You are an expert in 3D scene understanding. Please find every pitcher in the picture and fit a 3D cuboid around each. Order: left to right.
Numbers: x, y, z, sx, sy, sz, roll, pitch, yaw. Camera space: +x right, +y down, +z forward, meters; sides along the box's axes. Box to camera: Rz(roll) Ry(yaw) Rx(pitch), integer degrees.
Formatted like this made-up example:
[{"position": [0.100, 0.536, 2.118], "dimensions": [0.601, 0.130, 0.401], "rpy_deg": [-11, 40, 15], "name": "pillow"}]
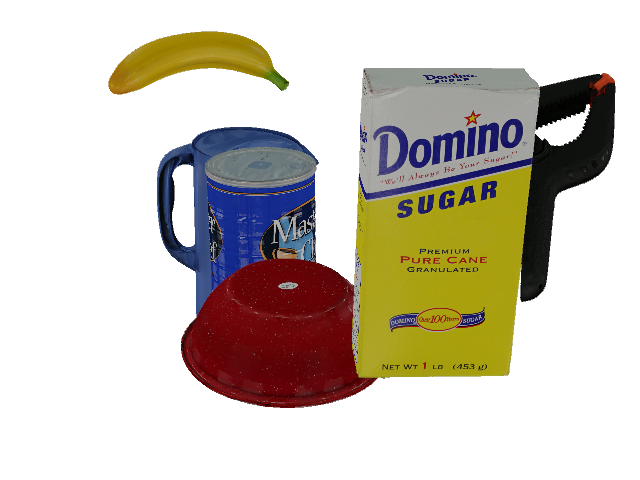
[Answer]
[{"position": [-0.103, -0.008, 1.284], "dimensions": [0.149, 0.243, 0.144], "rpy_deg": [19, 27, 29], "name": "pitcher"}]

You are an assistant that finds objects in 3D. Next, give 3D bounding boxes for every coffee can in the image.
[{"position": [-0.055, -0.007, 1.008], "dimensions": [0.103, 0.140, 0.103], "rpy_deg": [0, 22, 0], "name": "coffee can"}]

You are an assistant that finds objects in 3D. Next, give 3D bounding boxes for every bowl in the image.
[{"position": [-0.025, 0.058, 0.811], "dimensions": [0.162, 0.055, 0.162], "rpy_deg": [2, 27, -1], "name": "bowl"}]

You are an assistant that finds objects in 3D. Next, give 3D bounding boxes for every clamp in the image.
[{"position": [0.159, -0.052, 0.800], "dimensions": [0.209, 0.165, 0.036], "rpy_deg": [-34, -32, -19], "name": "clamp"}]

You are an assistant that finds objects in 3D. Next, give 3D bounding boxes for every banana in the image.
[{"position": [-0.127, -0.182, 1.081], "dimensions": [0.197, 0.070, 0.037], "rpy_deg": [-8, -39, -29], "name": "banana"}]

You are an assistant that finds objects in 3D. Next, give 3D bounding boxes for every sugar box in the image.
[{"position": [0.067, -0.008, 0.605], "dimensions": [0.093, 0.176, 0.048], "rpy_deg": [-1, 26, -4], "name": "sugar box"}]
